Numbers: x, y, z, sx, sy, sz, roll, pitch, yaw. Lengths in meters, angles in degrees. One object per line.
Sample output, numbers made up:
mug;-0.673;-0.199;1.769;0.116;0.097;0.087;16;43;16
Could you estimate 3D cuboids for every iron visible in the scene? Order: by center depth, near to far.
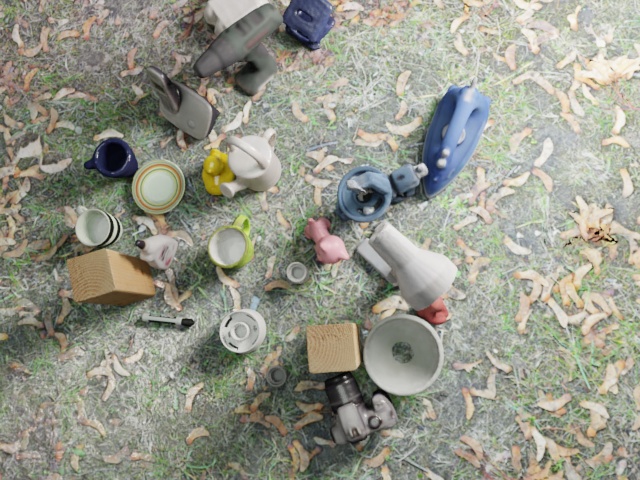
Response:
iron;0.286;-0.221;1.237;0.118;0.141;0.258;21;84;9

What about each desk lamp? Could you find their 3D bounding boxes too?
desk lamp;0.170;0.045;1.173;0.203;0.213;0.118;42;88;11

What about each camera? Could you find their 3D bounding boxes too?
camera;0.075;0.343;1.196;0.143;0.101;0.137;-23;80;3

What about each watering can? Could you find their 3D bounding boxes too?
watering can;-0.152;-0.169;1.250;0.100;0.194;0.173;11;83;8

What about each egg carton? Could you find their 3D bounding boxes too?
egg carton;-0.200;-0.552;1.376;0.150;0.069;0.107;-36;79;0

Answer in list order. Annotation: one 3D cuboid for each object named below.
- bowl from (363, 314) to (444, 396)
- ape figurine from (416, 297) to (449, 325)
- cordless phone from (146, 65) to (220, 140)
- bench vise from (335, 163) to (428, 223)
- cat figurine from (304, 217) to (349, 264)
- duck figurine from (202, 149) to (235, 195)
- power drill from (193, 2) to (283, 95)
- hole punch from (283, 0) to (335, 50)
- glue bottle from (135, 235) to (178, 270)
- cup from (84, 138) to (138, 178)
bowl;0.175;0.242;1.213;0.167;0.075;0.167;-1;81;6
ape figurine;0.240;0.140;1.213;0.076;0.092;0.078;7;82;8
cordless phone;-0.315;-0.314;1.294;0.147;0.185;0.094;31;86;10
bench vise;0.119;-0.124;1.201;0.207;0.220;0.121;-41;79;-1
cat figurine;0.011;0.004;1.245;0.067;0.118;0.127;-33;79;1
duck figurine;-0.240;-0.159;1.313;0.077;0.086;0.104;6;82;7
power drill;-0.168;-0.411;1.281;0.075;0.208;0.230;43;88;11
hole punch;-0.027;-0.520;1.342;0.108;0.091;0.101;37;87;10
glue bottle;-0.365;0.020;1.255;0.037;0.173;0.078;16;83;9
cup;-0.478;-0.177;1.337;0.117;0.095;0.091;-16;80;4
